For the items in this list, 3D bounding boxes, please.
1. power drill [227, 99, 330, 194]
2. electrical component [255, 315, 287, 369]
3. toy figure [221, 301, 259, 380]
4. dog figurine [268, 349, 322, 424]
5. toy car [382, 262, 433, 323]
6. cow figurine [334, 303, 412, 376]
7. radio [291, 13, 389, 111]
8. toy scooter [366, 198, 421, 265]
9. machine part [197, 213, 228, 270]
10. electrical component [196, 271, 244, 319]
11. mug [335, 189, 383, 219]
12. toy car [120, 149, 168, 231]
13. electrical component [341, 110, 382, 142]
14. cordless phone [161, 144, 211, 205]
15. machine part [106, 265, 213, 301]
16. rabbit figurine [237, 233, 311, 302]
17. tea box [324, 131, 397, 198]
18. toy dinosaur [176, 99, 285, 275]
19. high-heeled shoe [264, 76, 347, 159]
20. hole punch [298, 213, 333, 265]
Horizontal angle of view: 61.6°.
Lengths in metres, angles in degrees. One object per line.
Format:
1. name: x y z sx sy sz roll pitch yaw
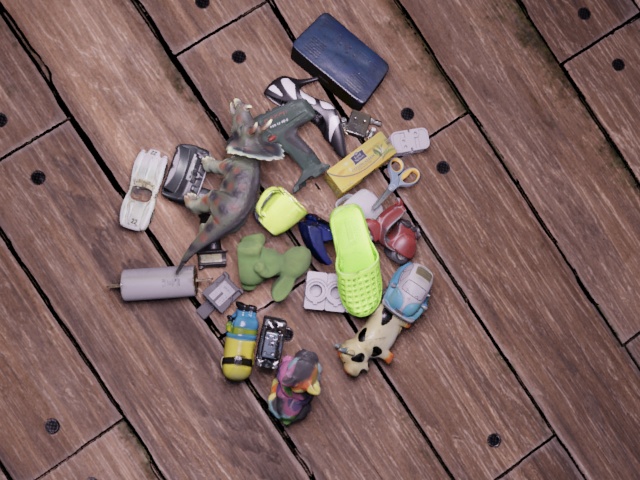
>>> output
1. power drill: -0.088 -0.218 1.307 0.232 0.086 0.207 -31 90 18
2. electrical component: -0.115 0.238 1.258 0.058 0.134 0.115 9 83 -6
3. toy figure: -0.190 0.240 1.272 0.082 0.089 0.180 11 88 1
4. dog figurine: -0.055 0.337 1.216 0.108 0.219 0.191 20 84 -1
5. toy car: 0.226 0.112 1.292 0.109 0.103 0.162 37 48 0
6. cow figurine: 0.121 0.243 1.305 0.127 0.085 0.195 32 86 -9
7. radio: 0.052 -0.446 1.349 0.229 0.073 0.131 39 83 -4
8. toy scooter: 0.182 -0.026 1.298 0.183 0.075 0.135 30 99 -32
9. machine part: -0.267 0.000 1.307 0.084 0.039 0.138 -7 89 2
10. electrical component: -0.249 0.139 1.295 0.119 0.048 0.075 -40 90 -8
11. mug: 0.080 -0.070 1.315 0.107 0.080 0.110 -39 58 -24
12. toy car: -0.423 -0.121 1.289 0.073 0.056 0.201 15 86 -4
13. electrical component: 0.099 -0.287 1.355 0.102 0.045 0.078 24 86 -3
14. cordless phone: -0.278 -0.143 1.304 0.184 0.089 0.146 20 83 -15
15. machine part: -0.377 0.101 1.268 0.243 0.079 0.079 -3 87 -5
16. rabbit figurine: -0.105 0.064 1.273 0.170 0.121 0.159 -2 95 0
17. tea box: 0.097 -0.183 1.323 0.170 0.098 0.068 -36 90 -5
18. toy dinosaur: -0.197 -0.101 1.202 0.131 0.192 0.404 22 79 -42
19. high-heeled shoe: -0.035 -0.297 1.327 0.145 0.086 0.248 -22 83 -5
20. hole punch: -0.003 -0.004 1.290 0.115 0.142 0.092 36 88 -14
